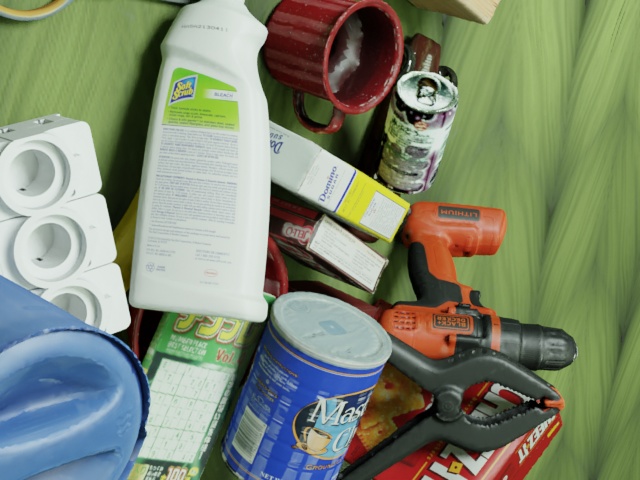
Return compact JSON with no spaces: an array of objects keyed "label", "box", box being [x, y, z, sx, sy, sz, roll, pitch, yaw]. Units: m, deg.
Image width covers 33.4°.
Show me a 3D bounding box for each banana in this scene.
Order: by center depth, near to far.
[{"label":"banana","box":[-0.160,0.009,0.808,0.197,0.037,0.069,-45,137,-23]}]

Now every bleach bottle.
[{"label":"bleach bottle","box":[-0.075,-0.070,0.778,0.068,0.102,0.251,56,41,-84]}]

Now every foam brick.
[{"label":"foam brick","box":[0.003,0.074,0.985,0.051,0.078,0.053,-2,110,-50]}]

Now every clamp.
[{"label":"clamp","box":[0.105,0.150,0.937,0.036,0.210,0.164,-80,177,-79]}]

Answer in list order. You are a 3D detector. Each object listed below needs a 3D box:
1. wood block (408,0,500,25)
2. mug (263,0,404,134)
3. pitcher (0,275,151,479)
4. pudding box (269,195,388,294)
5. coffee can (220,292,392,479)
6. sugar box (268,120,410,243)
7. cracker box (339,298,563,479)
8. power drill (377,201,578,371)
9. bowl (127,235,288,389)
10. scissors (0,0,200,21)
[{"label":"wood block","box":[0.076,-0.268,0.886,0.205,0.090,0.091,23,92,-50]},{"label":"mug","box":[0.006,-0.146,0.876,0.093,0.082,0.117,-8,114,-45]},{"label":"pitcher","box":[-0.224,0.067,0.606,0.144,0.243,0.149,-35,131,-31]},{"label":"pudding box","box":[-0.006,0.001,0.928,0.113,0.090,0.039,32,83,-49]},{"label":"coffee can","box":[-0.013,0.128,0.879,0.102,0.103,0.140,-4,123,-46]},{"label":"sugar box","box":[-0.002,-0.052,0.880,0.048,0.093,0.176,-61,151,-1]},{"label":"cracker box","box":[0.096,0.172,1.026,0.164,0.214,0.072,-49,142,-19]},{"label":"power drill","box":[0.146,0.046,1.020,0.187,0.184,0.057,-84,-179,-48]},{"label":"bowl","box":[-0.102,0.055,0.878,0.161,0.055,0.162,-23,124,-39]},{"label":"scissors","box":[-0.147,-0.199,0.736,0.201,0.016,0.096,-20,122,-41]}]
